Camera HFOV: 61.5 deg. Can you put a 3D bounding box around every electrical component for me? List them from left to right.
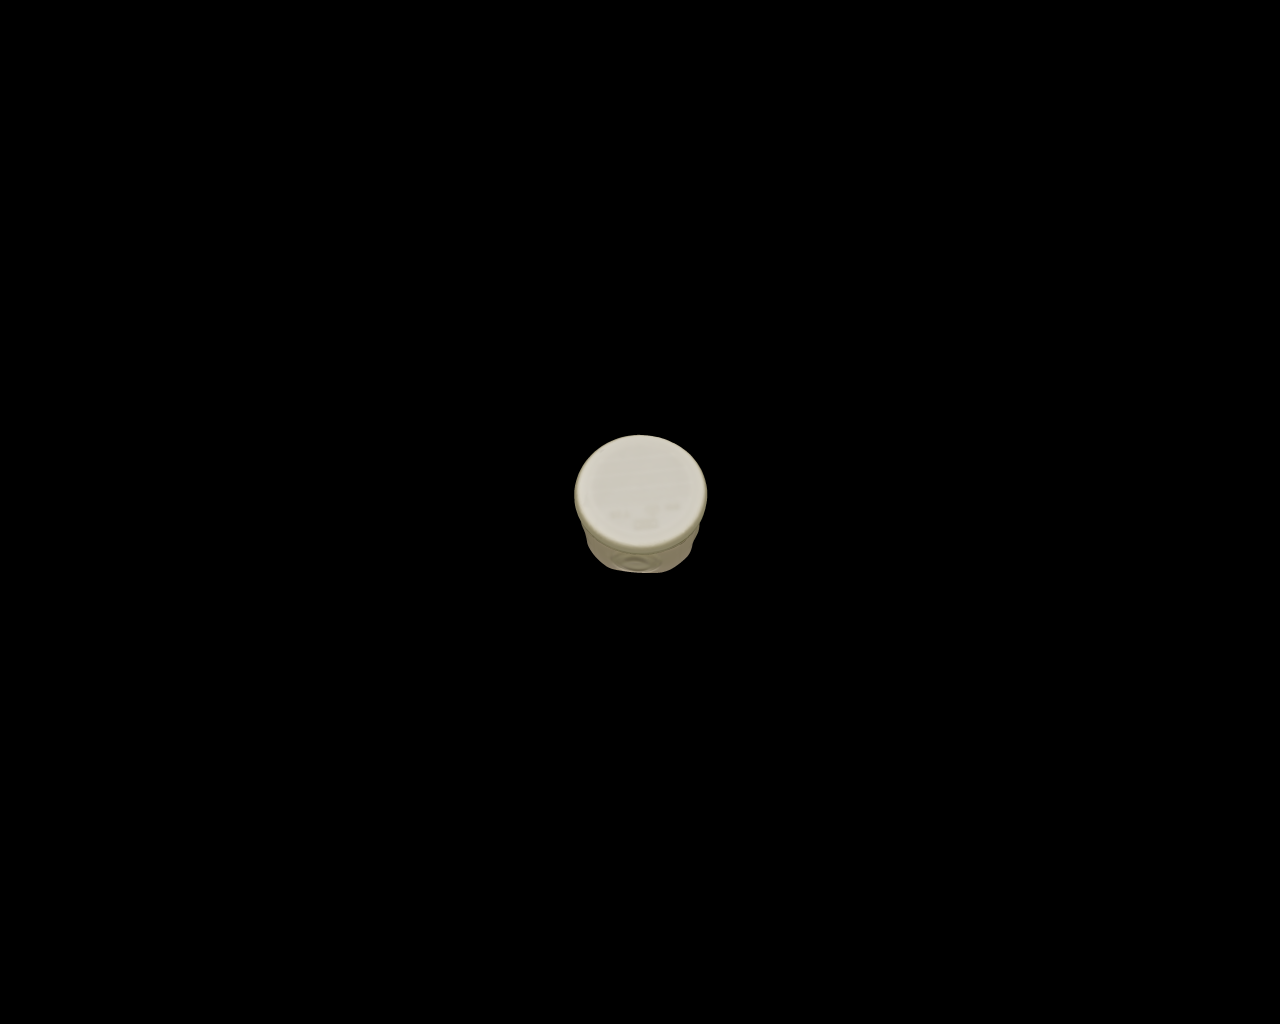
[{"bbox_3d":[0.001,-0.003,0.650,0.080,0.080,0.051,0,-28,0],"label":"electrical component"}]
